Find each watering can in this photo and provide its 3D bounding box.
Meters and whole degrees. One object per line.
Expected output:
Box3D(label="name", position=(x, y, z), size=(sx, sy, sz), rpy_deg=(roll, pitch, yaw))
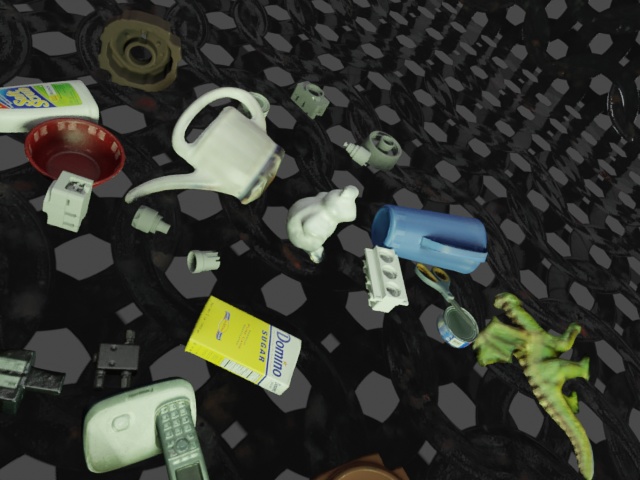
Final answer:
Box3D(label="watering can", position=(-0.208, -0.155, 1.038), size=(0.223, 0.103, 0.354), rpy_deg=(38, 64, -14))

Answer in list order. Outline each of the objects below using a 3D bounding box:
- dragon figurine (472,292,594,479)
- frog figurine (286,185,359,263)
Box3D(label="dragon figurine", position=(0.438, 0.267, 1.094), size=(0.243, 0.119, 0.420), rpy_deg=(15, 43, 3))
Box3D(label="frog figurine", position=(0.003, -0.052, 1.039), size=(0.122, 0.156, 0.140), rpy_deg=(33, 43, -1))
